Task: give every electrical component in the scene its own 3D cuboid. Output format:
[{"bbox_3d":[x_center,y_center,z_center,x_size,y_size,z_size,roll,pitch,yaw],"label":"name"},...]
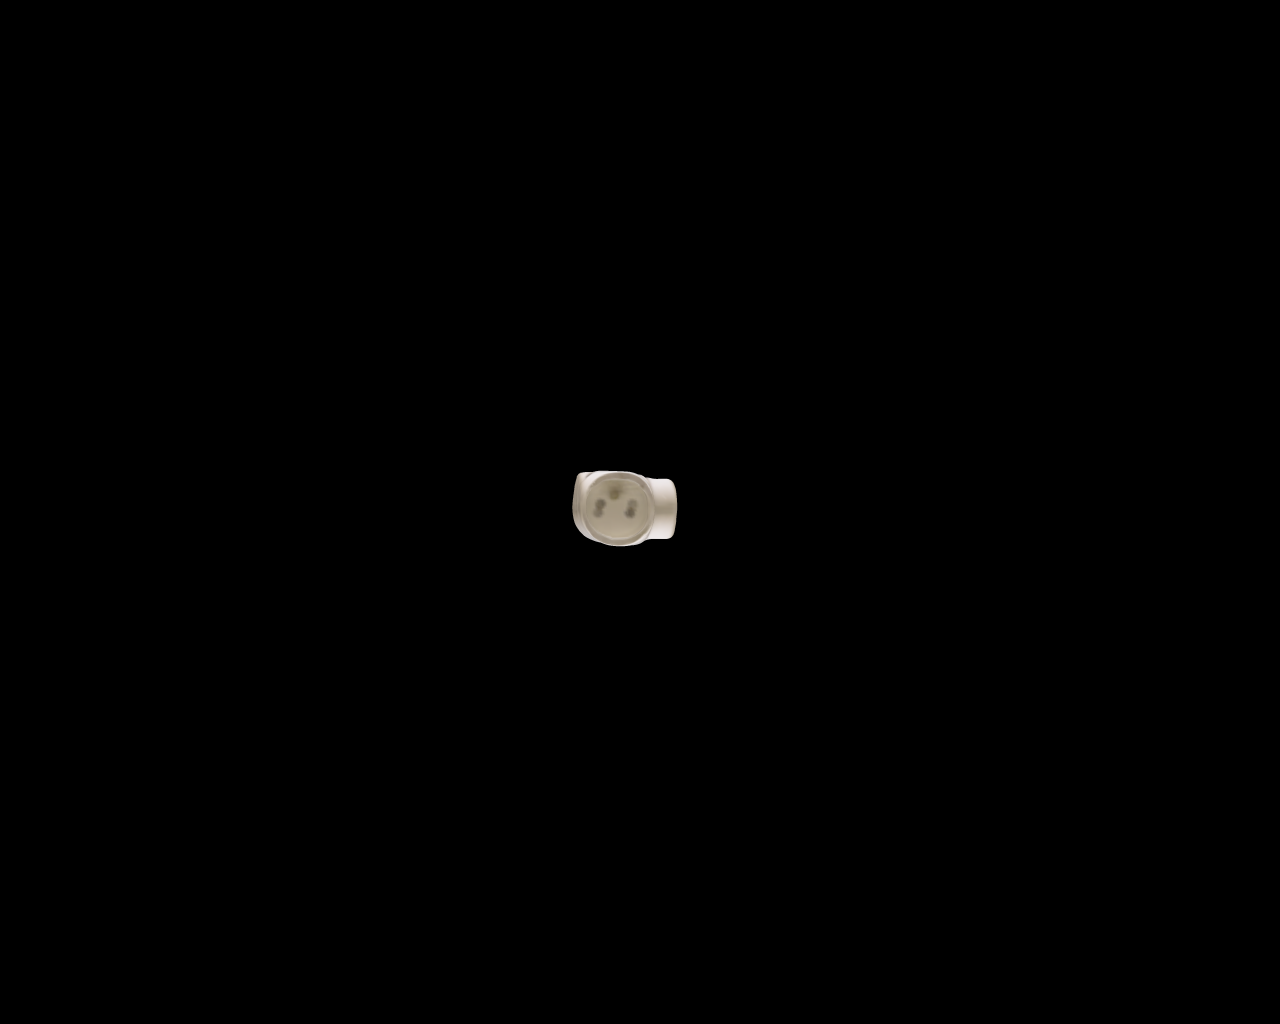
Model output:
[{"bbox_3d":[0.001,-0.003,0.650,0.079,0.044,0.077,0,0,-7],"label":"electrical component"}]
